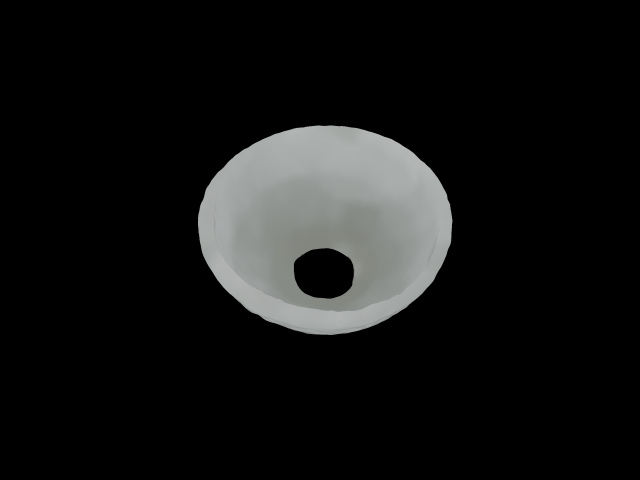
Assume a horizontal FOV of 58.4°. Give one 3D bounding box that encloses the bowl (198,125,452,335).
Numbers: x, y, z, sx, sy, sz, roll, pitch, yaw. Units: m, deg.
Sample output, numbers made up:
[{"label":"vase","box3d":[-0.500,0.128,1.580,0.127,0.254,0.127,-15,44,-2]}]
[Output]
[{"label":"bowl","box3d":[0.004,0.001,0.400,0.167,0.075,0.167,0,53,0]}]
